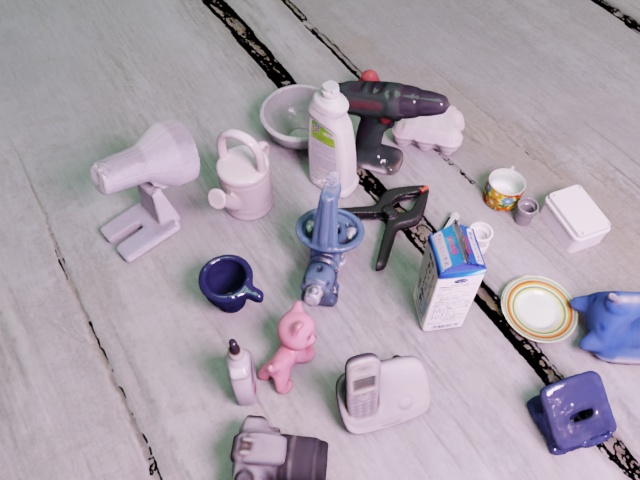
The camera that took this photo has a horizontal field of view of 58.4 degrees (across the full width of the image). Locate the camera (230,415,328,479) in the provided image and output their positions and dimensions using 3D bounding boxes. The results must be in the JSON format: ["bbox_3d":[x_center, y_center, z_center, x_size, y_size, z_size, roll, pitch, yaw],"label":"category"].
[{"bbox_3d":[-0.059,0.331,0.825,0.136,0.101,0.143,4,57,3],"label":"camera"}]

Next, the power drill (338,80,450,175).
[{"bbox_3d":[0.127,-0.226,1.124,0.229,0.208,0.076,16,58,10],"label":"power drill"}]

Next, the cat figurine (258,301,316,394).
[{"bbox_3d":[-0.049,0.168,0.921,0.067,0.118,0.128,27,61,17],"label":"cat figurine"}]

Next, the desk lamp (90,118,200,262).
[{"bbox_3d":[-0.313,-0.095,1.035,0.203,0.214,0.117,-39,65,-22],"label":"desk lamp"}]

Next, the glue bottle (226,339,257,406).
[{"bbox_3d":[-0.122,0.192,0.872,0.037,0.173,0.078,-8,57,-5],"label":"glue bottle"}]

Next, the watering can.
[{"bbox_3d":[-0.144,-0.124,1.066,0.101,0.194,0.173,4,57,3],"label":"watering can"}]

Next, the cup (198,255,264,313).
[{"bbox_3d":[-0.144,0.090,0.986,0.117,0.095,0.092,23,60,15],"label":"cup"}]

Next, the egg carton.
[{"bbox_3d":[0.230,-0.240,1.216,0.150,0.069,0.107,11,58,7],"label":"egg carton"}]

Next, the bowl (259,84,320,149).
[{"bbox_3d":[-0.043,-0.249,1.219,0.167,0.075,0.167,0,57,0],"label":"bowl"}]

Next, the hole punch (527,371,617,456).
[{"bbox_3d":[0.391,0.264,0.874,0.109,0.091,0.101,-16,58,-10],"label":"hole punch"}]

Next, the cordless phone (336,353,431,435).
[{"bbox_3d":[0.097,0.212,0.852,0.148,0.185,0.094,-16,58,-10],"label":"cordless phone"}]

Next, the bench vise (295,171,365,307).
[{"bbox_3d":[0.021,0.003,0.968,0.121,0.220,0.207,-5,57,-3],"label":"bench vise"}]

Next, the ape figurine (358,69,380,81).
[{"bbox_3d":[0.109,-0.339,1.268,0.076,0.092,0.078,13,58,9],"label":"ape figurine"}]

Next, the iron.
[{"bbox_3d":[0.559,0.126,0.934,0.258,0.141,0.118,1,57,1],"label":"iron"}]
